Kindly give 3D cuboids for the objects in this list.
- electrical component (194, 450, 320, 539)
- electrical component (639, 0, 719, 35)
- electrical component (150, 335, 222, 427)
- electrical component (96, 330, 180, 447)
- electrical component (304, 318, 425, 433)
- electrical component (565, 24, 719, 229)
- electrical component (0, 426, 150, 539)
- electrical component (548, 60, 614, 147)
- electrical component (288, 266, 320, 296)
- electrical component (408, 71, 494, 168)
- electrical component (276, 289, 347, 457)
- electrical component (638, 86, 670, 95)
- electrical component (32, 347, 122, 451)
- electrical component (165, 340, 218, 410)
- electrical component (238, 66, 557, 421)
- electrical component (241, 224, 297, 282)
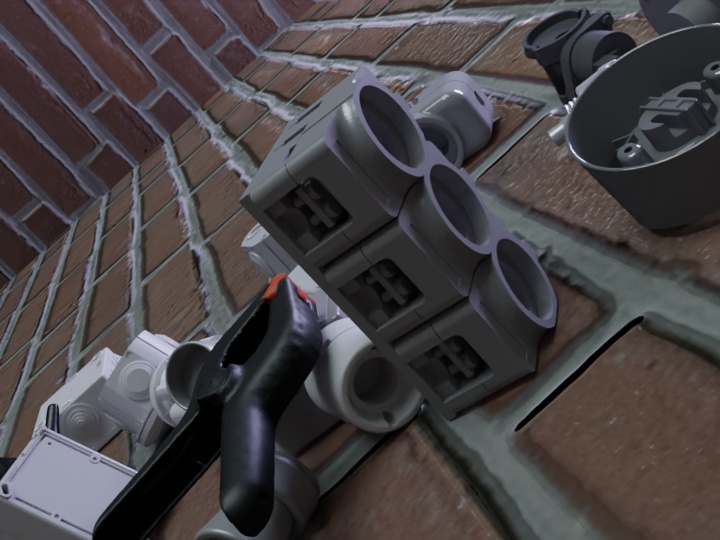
[{"bbox_3d":[-0.050,0.123,0.533,0.045,0.045,0.055,-26,23,43],"label":"electrical component"},{"bbox_3d":[0.201,-0.146,0.619,0.074,0.052,0.138,-43,17,-3],"label":"electrical component"},{"bbox_3d":[-0.109,0.081,0.747,0.057,0.058,0.078,-18,28,47],"label":"electrical component"},{"bbox_3d":[-0.156,0.088,0.807,0.080,0.051,0.080,-59,-3,-5],"label":"electrical component"},{"bbox_3d":[0.004,0.056,0.564,0.055,0.055,0.047,-46,21,-11],"label":"electrical component"},{"bbox_3d":[0.155,-0.069,0.516,0.099,0.064,0.099,-38,17,14],"label":"electrical component"},{"bbox_3d":[-0.178,0.156,0.679,0.061,0.096,0.061,-64,0,-52],"label":"electrical component"},{"bbox_3d":[0.144,-0.099,0.665,0.061,0.035,0.035,-38,17,21],"label":"electrical component"},{"bbox_3d":[0.000,0.000,0.715,0.099,0.048,0.100,-48,18,-16],"label":"electrical component"},{"bbox_3d":[0.055,-0.103,0.838,0.095,0.053,0.059,-34,19,25],"label":"electrical component"},{"bbox_3d":[-0.023,0.049,0.626,0.096,0.061,0.061,-38,17,13],"label":"electrical component"},{"bbox_3d":[0.162,-0.091,0.595,0.044,0.044,0.065,-32,15,30],"label":"electrical component"},{"bbox_3d":[-0.240,0.122,0.950,0.100,0.048,0.099,-42,16,0],"label":"electrical component"},{"bbox_3d":[-0.087,0.083,0.689,0.077,0.044,0.079,3,-79,-61],"label":"electrical component"},{"bbox_3d":[0.025,-0.016,0.524,0.062,0.150,0.089,-34,19,29],"label":"electrical component"},{"bbox_3d":[-0.055,-0.025,0.896,0.080,0.051,0.080,-38,17,14],"label":"electrical component"}]
